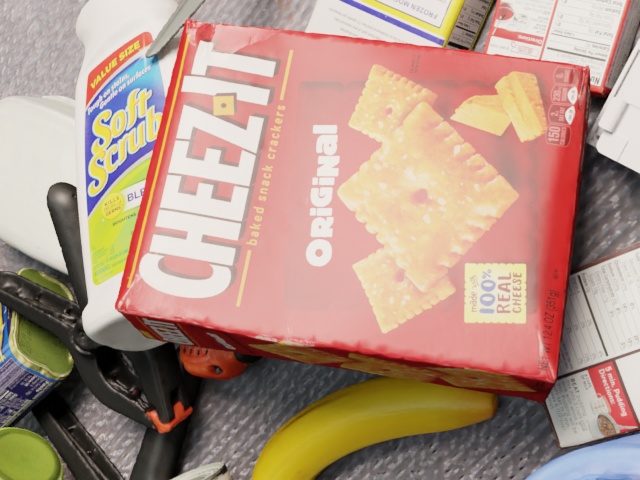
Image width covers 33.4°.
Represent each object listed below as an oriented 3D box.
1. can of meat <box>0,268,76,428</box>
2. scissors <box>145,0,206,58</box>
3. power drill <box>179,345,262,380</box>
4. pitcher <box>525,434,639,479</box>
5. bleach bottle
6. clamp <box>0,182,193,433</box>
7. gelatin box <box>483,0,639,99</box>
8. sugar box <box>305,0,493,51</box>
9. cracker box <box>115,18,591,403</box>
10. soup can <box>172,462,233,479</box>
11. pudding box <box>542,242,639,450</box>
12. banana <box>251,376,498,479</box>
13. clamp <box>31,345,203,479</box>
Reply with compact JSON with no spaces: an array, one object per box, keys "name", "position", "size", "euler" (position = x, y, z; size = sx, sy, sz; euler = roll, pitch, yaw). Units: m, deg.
[{"name":"can of meat","position":[-0.224,0.081,0.776],"size":[0.084,0.057,0.102],"euler":[-41,37,23]},{"name":"scissors","position":[-0.025,-0.186,0.647],"size":[0.096,0.016,0.201],"euler":[17,75,21]},{"name":"power drill","position":[-0.004,0.001,0.651],"size":[0.188,0.057,0.184],"euler":[3,88,35]},{"name":"pitcher","position":[0.166,0.130,0.423],"size":[0.145,0.242,0.149],"euler":[33,100,32]},{"name":"bleach bottle","position":[-0.113,-0.065,0.664],"size":[0.103,0.068,0.251],"euler":[-24,64,19]},{"name":"clamp","position":[-0.153,0.058,0.704],"size":[0.120,0.039,0.171],"euler":[-34,87,44]},{"name":"gelatin box","position":[0.135,-0.127,0.576],"size":[0.073,0.030,0.089],"euler":[20,101,31]},{"name":"sugar box","position":[0.054,-0.151,0.621],"size":[0.093,0.048,0.176],"euler":[32,110,29]},{"name":"cracker box","position":[0.021,-0.018,0.543],"size":[0.214,0.072,0.164],"euler":[9,74,9]},{"name":"soup can","position":[-0.070,0.200,0.669],"size":[0.069,0.068,0.102],"euler":[-24,89,31]},{"name":"pudding box","position":[0.163,0.051,0.549],"size":[0.114,0.039,0.090],"euler":[-25,75,29]},{"name":"banana","position":[0.017,0.125,0.648],"size":[0.069,0.037,0.198],"euler":[45,119,-6]},{"name":"clamp","position":[-0.140,0.183,0.747],"size":[0.165,0.036,0.210],"euler":[-11,79,34]}]
